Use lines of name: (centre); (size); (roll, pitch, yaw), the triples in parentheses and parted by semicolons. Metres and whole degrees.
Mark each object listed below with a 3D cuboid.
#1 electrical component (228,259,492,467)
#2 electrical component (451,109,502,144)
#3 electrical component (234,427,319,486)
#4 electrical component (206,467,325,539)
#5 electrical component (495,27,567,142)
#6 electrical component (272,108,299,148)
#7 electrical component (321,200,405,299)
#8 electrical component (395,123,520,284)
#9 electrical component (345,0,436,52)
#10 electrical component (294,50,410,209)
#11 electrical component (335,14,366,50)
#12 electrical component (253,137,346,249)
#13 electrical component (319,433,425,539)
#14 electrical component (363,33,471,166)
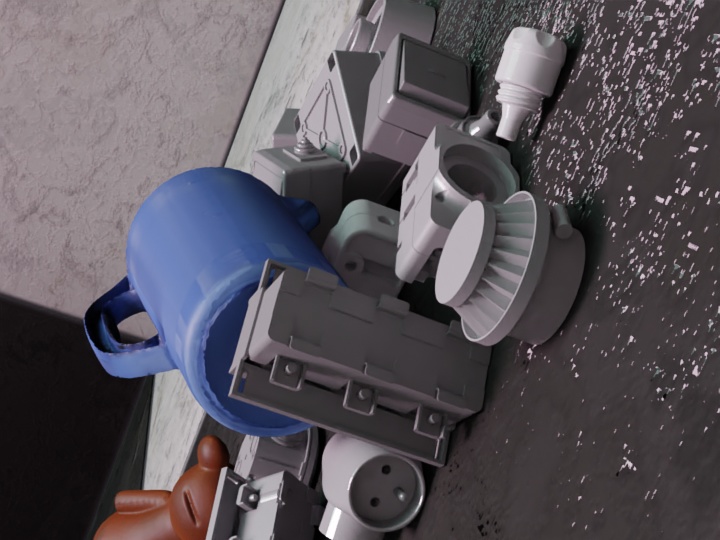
electrical component: (0.002, 0.045, 0.564); (0.063, 0.121, 0.078); (137, 150, -59)
electrical component: (0.069, -0.078, 0.665); (0.061, 0.035, 0.035); (132, 154, -55)
electrical component: (-0.067, 0.154, 0.846); (0.080, 0.051, 0.080); (-161, 90, -78)
electrical component: (-0.069, 0.203, 0.739); (0.063, 0.079, 0.121); (-23, 40, 32)
electrical component: (0.092, -0.103, 0.606); (0.035, 0.035, 0.061); (-137, 65, -76)
electrical component: (-0.052, -0.093, 1.041); (0.108, 0.056, 0.108); (-81, -7, -68)
electrical component: (0.000, 0.000, 0.792); (0.059, 0.054, 0.095); (-94, 26, -60)
electrical component: (0.056, -0.037, 0.618); (0.089, 0.050, 0.055); (-83, 17, -45)
electrical component: (0.020, -0.202, 0.994); (0.108, 0.060, 0.108); (-160, 90, -77)
electrical component: (-0.006, -0.109, 0.895); (0.108, 0.056, 0.108); (128, 134, -55)
electrical component: (-0.002, -0.218, 1.139); (0.066, 0.047, 0.076); (141, 146, -67)
electrical component: (-0.053, -0.058, 0.858); (0.062, 0.061, 0.096); (36, 130, 53)
electrical component: (0.000, 0.134, 0.614); (0.077, 0.043, 0.079); (-167, 96, -77)
electrical component: (0.044, -0.126, 0.777); (0.096, 0.062, 0.061); (-83, 18, -45)
